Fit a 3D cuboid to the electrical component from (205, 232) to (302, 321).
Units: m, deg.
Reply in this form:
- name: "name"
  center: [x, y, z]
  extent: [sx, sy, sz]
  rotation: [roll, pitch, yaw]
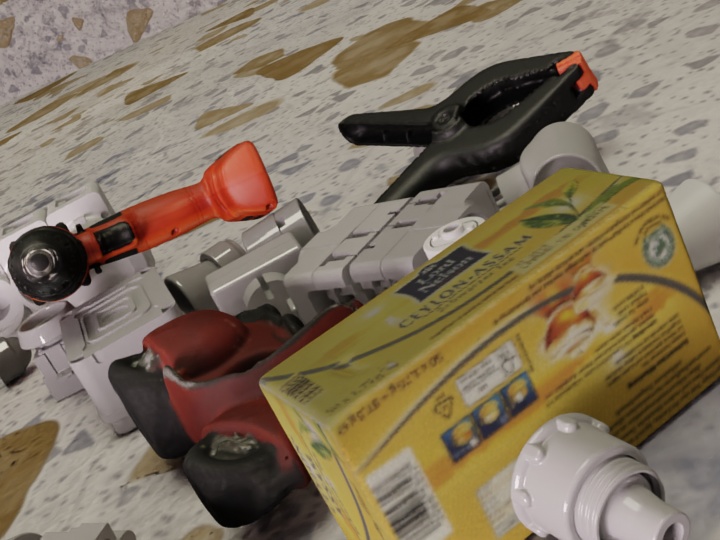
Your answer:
- name: "electrical component"
  center: [-0.057, 0.019, 0.692]
  extent: [0.066, 0.047, 0.076]
  rotation: [-29, 21, -5]

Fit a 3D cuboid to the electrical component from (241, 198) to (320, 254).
- name: "electrical component"
  center: [-0.051, -0.016, 0.757]
  extent: [0.047, 0.055, 0.055]
  rotation: [-29, 21, 4]

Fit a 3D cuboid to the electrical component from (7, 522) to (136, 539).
- name: "electrical component"
  center: [-0.143, 0.147, 0.501]
  extent: [0.055, 0.048, 0.066]
  rotation: [-7, 28, 25]

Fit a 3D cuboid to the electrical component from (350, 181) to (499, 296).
- name: "electrical component"
  center: [0.047, -0.008, 0.628]
  extent: [0.056, 0.050, 0.089]
  rotation: [-6, 30, 42]

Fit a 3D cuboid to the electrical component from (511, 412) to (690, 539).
- name: "electrical component"
  center: [0.088, 0.082, 0.384]
  extent: [0.048, 0.048, 0.062]
  rotation: [-35, 29, -20]

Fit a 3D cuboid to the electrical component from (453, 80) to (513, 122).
- name: "electrical component"
  center: [0.100, -0.117, 0.813]
  extent: [0.045, 0.055, 0.045]
  rotation: [-23, 22, 10]

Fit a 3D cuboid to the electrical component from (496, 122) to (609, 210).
- name: "electrical component"
  center: [0.111, -0.052, 0.665]
  extent: [0.079, 0.043, 0.077]
  rotation: [-30, 14, 18]

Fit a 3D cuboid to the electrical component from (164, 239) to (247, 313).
- name: "electrical component"
  center: [-0.106, 0.009, 0.775]
  extent: [0.055, 0.045, 0.045]
  rotation: [-36, 23, -24]

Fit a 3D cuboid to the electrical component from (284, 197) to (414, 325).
- name: "electrical component"
  center: [0.000, 0.000, 0.665]
  extent: [0.056, 0.050, 0.089]
  rotation: [-7, 29, 40]

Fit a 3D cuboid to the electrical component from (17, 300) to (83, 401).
- name: "electrical component"
  center: [-0.216, 0.056, 0.779]
  extent: [0.048, 0.055, 0.066]
  rotation: [-26, 21, 1]

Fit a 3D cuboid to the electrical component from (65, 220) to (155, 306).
- name: "electrical component"
  center: [-0.207, -0.002, 0.872]
  extent: [0.080, 0.080, 0.051]
  rotation: [-24, 16, 8]

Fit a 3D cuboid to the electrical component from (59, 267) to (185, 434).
- name: "electrical component"
  center: [-0.148, 0.051, 0.710]
  extent: [0.078, 0.057, 0.113]
  rotation: [-31, 21, -10]

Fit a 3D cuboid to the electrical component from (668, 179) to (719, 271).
- name: "electrical component"
  center: [0.150, -0.012, 0.525]
  extent: [0.055, 0.045, 0.045]
  rotation: [-31, 21, -10]

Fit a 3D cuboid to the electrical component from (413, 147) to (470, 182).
- name: "electrical component"
  center: [0.066, -0.089, 0.810]
  extent: [0.040, 0.040, 0.046]
  rotation: [-29, 26, -5]

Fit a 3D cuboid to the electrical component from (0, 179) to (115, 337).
- name: "electrical component"
  center: [-0.272, 0.000, 0.927]
  extent: [0.150, 0.089, 0.061]
  rotation: [-29, 21, -5]

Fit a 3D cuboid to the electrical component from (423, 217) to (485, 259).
- name: "electrical component"
  center: [0.060, 0.006, 0.560]
  extent: [0.044, 0.065, 0.044]
  rotation: [-23, 21, 10]
